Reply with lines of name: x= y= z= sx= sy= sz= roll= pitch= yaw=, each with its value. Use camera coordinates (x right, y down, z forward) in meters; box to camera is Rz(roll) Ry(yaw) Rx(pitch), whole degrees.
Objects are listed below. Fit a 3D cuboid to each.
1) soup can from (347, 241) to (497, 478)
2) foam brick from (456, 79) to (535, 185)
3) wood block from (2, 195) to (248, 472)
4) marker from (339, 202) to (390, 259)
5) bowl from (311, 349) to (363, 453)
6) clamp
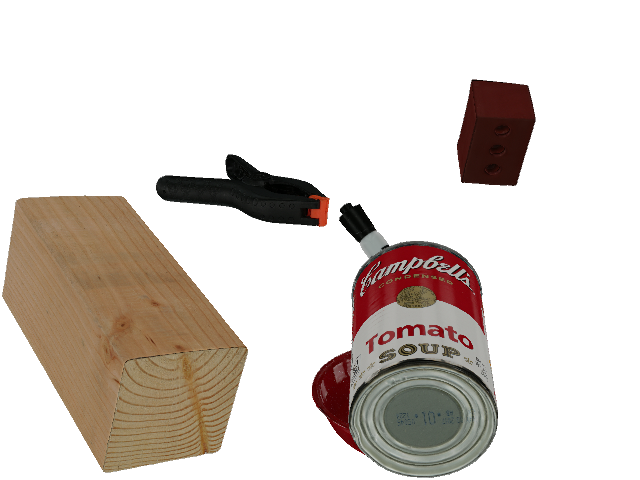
soup can: x=0.047 y=0.055 z=0.512 sx=0.068 sy=0.068 sz=0.102 roll=0 pitch=31 yaw=3
foam brick: x=0.154 y=-0.095 z=0.947 sx=0.053 sy=0.078 sz=0.051 roll=4 pitch=45 yaw=-2
wood block: x=-0.145 y=0.056 z=0.755 sx=0.090 sy=0.091 sz=0.206 roll=-3 pitch=32 yaw=-36
marker: x=0.052 y=0.023 z=0.745 sx=0.020 sy=0.121 sz=0.020 roll=-34 pitch=-13 yaw=-9
bowl: x=0.073 y=0.162 z=1.015 sx=0.162 sy=0.055 sz=0.162 roll=-1 pitch=26 yaw=0
clamp: x=-0.072 y=-0.045 z=1.036 sx=0.172 sy=0.039 sz=0.120 roll=19 pitch=32 yaw=40
